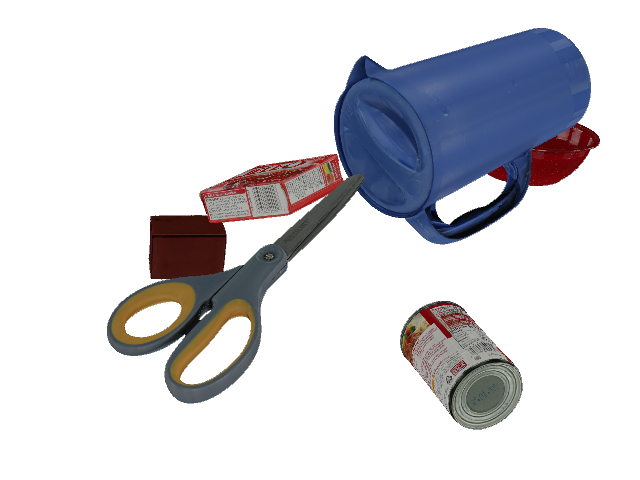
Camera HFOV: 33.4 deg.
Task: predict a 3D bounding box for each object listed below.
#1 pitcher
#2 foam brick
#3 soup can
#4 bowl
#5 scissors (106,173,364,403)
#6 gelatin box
[{"bbox_3d":[0.146,-0.112,1.015,0.242,0.149,0.145,-24,46,-32],"label":"pitcher"},{"bbox_3d":[-0.141,0.006,1.128,0.078,0.051,0.053,0,24,-11],"label":"foam brick"},{"bbox_3d":[0.119,0.104,0.905,0.068,0.068,0.102,0,25,-21],"label":"soup can"},{"bbox_3d":[0.234,-0.103,1.223,0.162,0.055,0.162,5,22,-2],"label":"bowl"},{"bbox_3d":[-0.050,0.014,0.625,0.096,0.016,0.201,11,43,18],"label":"scissors"},{"bbox_3d":[-0.038,-0.041,0.836,0.089,0.030,0.073,-4,17,40],"label":"gelatin box"}]
